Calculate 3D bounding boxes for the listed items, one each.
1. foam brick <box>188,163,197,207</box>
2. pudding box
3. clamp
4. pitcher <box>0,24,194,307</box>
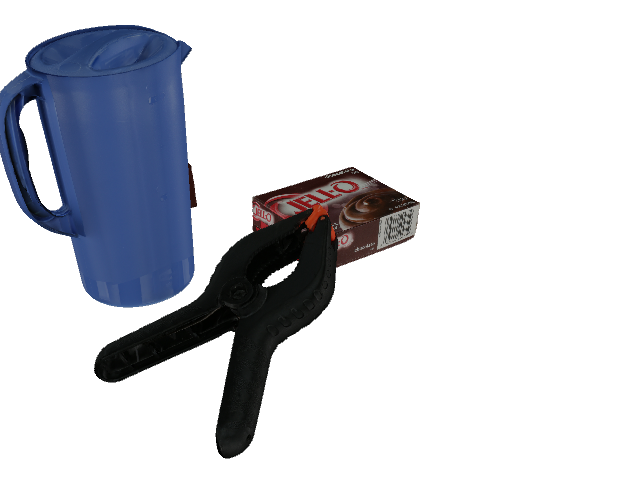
[{"bbox_3d":[-0.182,-0.060,1.165,0.078,0.053,0.051,-16,30,-18],"label":"foam brick"},{"bbox_3d":[0.012,-0.019,0.895,0.113,0.039,0.090,-17,35,-35],"label":"pudding box"},{"bbox_3d":[-0.041,0.050,0.638,0.120,0.171,0.039,36,-20,33],"label":"clamp"},{"bbox_3d":[-0.189,-0.061,0.965,0.149,0.243,0.145,0,29,6],"label":"pitcher"}]
